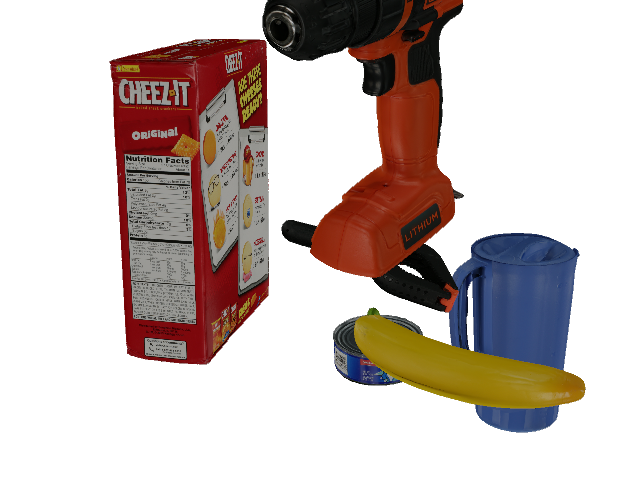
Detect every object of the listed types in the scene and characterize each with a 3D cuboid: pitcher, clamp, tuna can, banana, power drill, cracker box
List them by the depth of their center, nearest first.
[{"bbox_3d":[0.032,-0.077,0.599,0.057,0.188,0.184,22,36,30],"label":"power drill"},{"bbox_3d":[0.093,0.087,0.786,0.198,0.037,0.069,19,37,37],"label":"banana"},{"bbox_3d":[-0.092,-0.036,0.796,0.072,0.214,0.164,3,16,13],"label":"cracker box"},{"bbox_3d":[0.055,0.105,1.023,0.086,0.034,0.086,-2,23,1],"label":"tuna can"},{"bbox_3d":[0.067,0.015,1.239,0.164,0.036,0.210,-20,50,-38],"label":"clamp"},{"bbox_3d":[0.248,0.120,1.373,0.149,0.243,0.144,5,18,17],"label":"pitcher"}]
